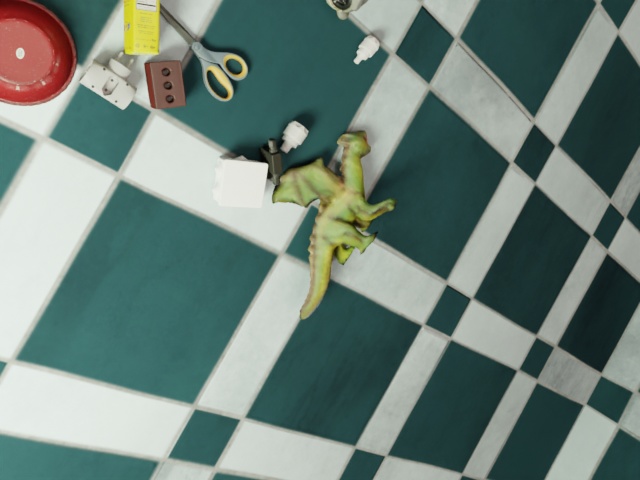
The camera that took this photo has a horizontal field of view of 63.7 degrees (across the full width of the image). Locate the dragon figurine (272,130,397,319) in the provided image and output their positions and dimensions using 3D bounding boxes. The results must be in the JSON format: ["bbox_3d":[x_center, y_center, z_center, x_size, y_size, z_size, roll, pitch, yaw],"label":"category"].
[{"bbox_3d":[0.003,-0.055,1.092,0.241,0.122,0.413,38,82,-16],"label":"dragon figurine"}]
